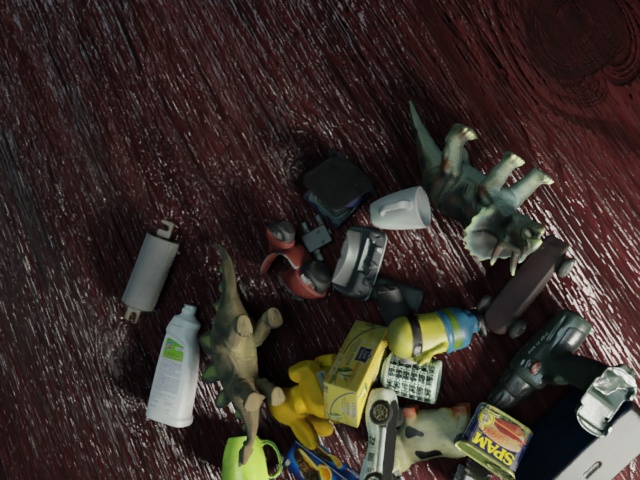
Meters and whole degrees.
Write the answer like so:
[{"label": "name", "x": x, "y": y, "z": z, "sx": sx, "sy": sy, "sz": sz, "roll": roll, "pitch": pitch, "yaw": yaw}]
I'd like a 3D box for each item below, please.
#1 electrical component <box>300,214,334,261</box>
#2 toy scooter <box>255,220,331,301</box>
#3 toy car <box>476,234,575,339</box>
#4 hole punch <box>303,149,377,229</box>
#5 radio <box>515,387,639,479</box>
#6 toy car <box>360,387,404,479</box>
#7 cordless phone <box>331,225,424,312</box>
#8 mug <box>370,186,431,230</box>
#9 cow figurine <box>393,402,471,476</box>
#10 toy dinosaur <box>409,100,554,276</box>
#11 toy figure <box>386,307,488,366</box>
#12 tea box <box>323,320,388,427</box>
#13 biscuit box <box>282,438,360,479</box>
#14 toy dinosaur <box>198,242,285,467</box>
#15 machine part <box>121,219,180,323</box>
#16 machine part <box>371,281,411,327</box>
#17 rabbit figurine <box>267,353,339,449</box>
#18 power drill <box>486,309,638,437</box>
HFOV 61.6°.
[{"label": "electrical component", "x": -0.002, "y": -0.003, "z": 1.122, "sx": 0.063, "sy": 0.021, "sz": 0.094, "roll": -29, "pitch": 75, "yaw": 14}, {"label": "toy scooter", "x": -0.067, "y": 0.058, "z": 1.108, "sx": 0.135, "sy": 0.075, "sz": 0.184, "roll": -40, "pitch": 85, "yaw": 35}, {"label": "toy car", "x": 0.370, "y": 0.083, "z": 0.965, "sx": 0.089, "sy": 0.053, "sz": 0.202, "roll": 40, "pitch": 96, "yaw": 40}, {"label": "hole punch", "x": 0.035, "y": -0.099, "z": 1.097, "sx": 0.116, "sy": 0.092, "sz": 0.142, "roll": -37, "pitch": 68, "yaw": -21}, {"label": "radio", "x": 0.414, "y": 0.333, "z": 0.872, "sx": 0.073, "sy": 0.131, "sz": 0.229, "roll": 42, "pitch": 98, "yaw": -6}, {"label": "toy car", "x": 0.106, "y": 0.360, "z": 0.931, "sx": 0.056, "sy": 0.073, "sz": 0.201, "roll": -3, "pitch": 69, "yaw": 29}, {"label": "cordless phone", "x": 0.124, "y": 0.057, "z": 1.052, "sx": 0.184, "sy": 0.088, "sz": 0.146, "roll": 17, "pitch": 89, "yaw": 9}, {"label": "mug", "x": 0.147, "y": -0.054, "z": 1.036, "sx": 0.107, "sy": 0.109, "sz": 0.080, "roll": -12, "pitch": 87, "yaw": 31}, {"label": "cow figurine", "x": 0.184, "y": 0.366, "z": 0.983, "sx": 0.195, "sy": 0.085, "sz": 0.127, "roll": -10, "pitch": 74, "yaw": 17}, {"label": "toy dinosaur", "x": 0.267, "y": -0.096, "z": 0.985, "sx": 0.405, "sy": 0.131, "sz": 0.192, "roll": 44, "pitch": 109, "yaw": 40}, {"label": "toy figure", "x": 0.207, "y": 0.165, "z": 0.970, "sx": 0.180, "sy": 0.082, "sz": 0.089, "roll": -17, "pitch": 82, "yaw": -8}, {"label": "tea box", "x": 0.068, "y": 0.239, "z": 0.980, "sx": 0.068, "sy": 0.170, "sz": 0.098, "roll": 11, "pitch": 128, "yaw": 20}, {"label": "biscuit box", "x": 0.027, "y": 0.461, "z": 1.035, "sx": 0.203, "sy": 0.059, "sz": 0.062, "roll": 30, "pitch": 94, "yaw": 20}, {"label": "toy dinosaur", "x": -0.171, "y": 0.201, "z": 1.080, "sx": 0.198, "sy": 0.105, "sz": 0.471, "roll": -29, "pitch": 57, "yaw": 43}, {"label": "machine part", "x": -0.383, "y": 0.072, "z": 1.218, "sx": 0.079, "sy": 0.079, "sz": 0.243, "roll": 22, "pitch": 90, "yaw": 20}, {"label": "machine part", "x": 0.146, "y": 0.138, "z": 1.018, "sx": 0.084, "sy": 0.039, "sz": 0.138, "roll": -21, "pitch": 112, "yaw": 17}, {"label": "rabbit figurine", "x": -0.025, "y": 0.318, "z": 1.060, "sx": 0.173, "sy": 0.122, "sz": 0.162, "roll": -27, "pitch": 85, "yaw": 29}, {"label": "power drill", "x": 0.389, "y": 0.232, "z": 0.874, "sx": 0.086, "sy": 0.207, "sz": 0.232, "roll": 37, "pitch": 90, "yaw": -10}]
